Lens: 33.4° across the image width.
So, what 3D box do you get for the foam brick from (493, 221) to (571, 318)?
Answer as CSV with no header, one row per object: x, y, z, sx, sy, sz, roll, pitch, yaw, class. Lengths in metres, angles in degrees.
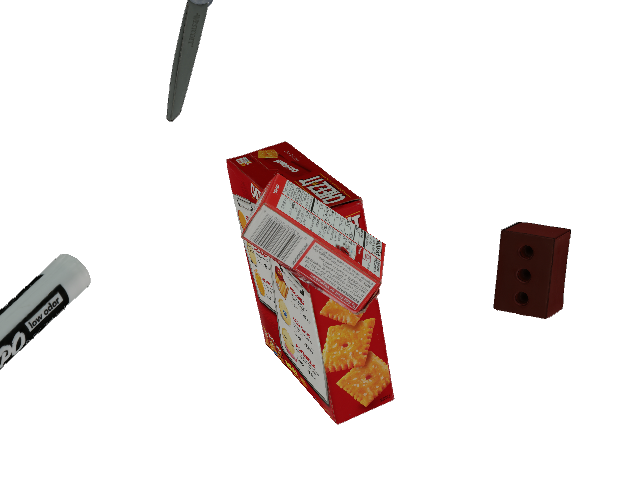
0.194,0.027,0.979,0.053,0.078,0.051,10,16,28,foam brick

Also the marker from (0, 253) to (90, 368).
-0.140,0.048,0.441,0.020,0.020,0.121,0,36,39,marker

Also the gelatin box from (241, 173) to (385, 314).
-0.003,0.001,0.668,0.089,0.030,0.073,34,17,-7,gelatin box

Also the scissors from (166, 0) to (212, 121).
-0.064,-0.180,0.742,0.096,0.202,0.016,-4,-13,-6,scissors

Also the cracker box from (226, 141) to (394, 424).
-0.008,0.035,0.984,0.072,0.214,0.164,-20,30,-19,cracker box
